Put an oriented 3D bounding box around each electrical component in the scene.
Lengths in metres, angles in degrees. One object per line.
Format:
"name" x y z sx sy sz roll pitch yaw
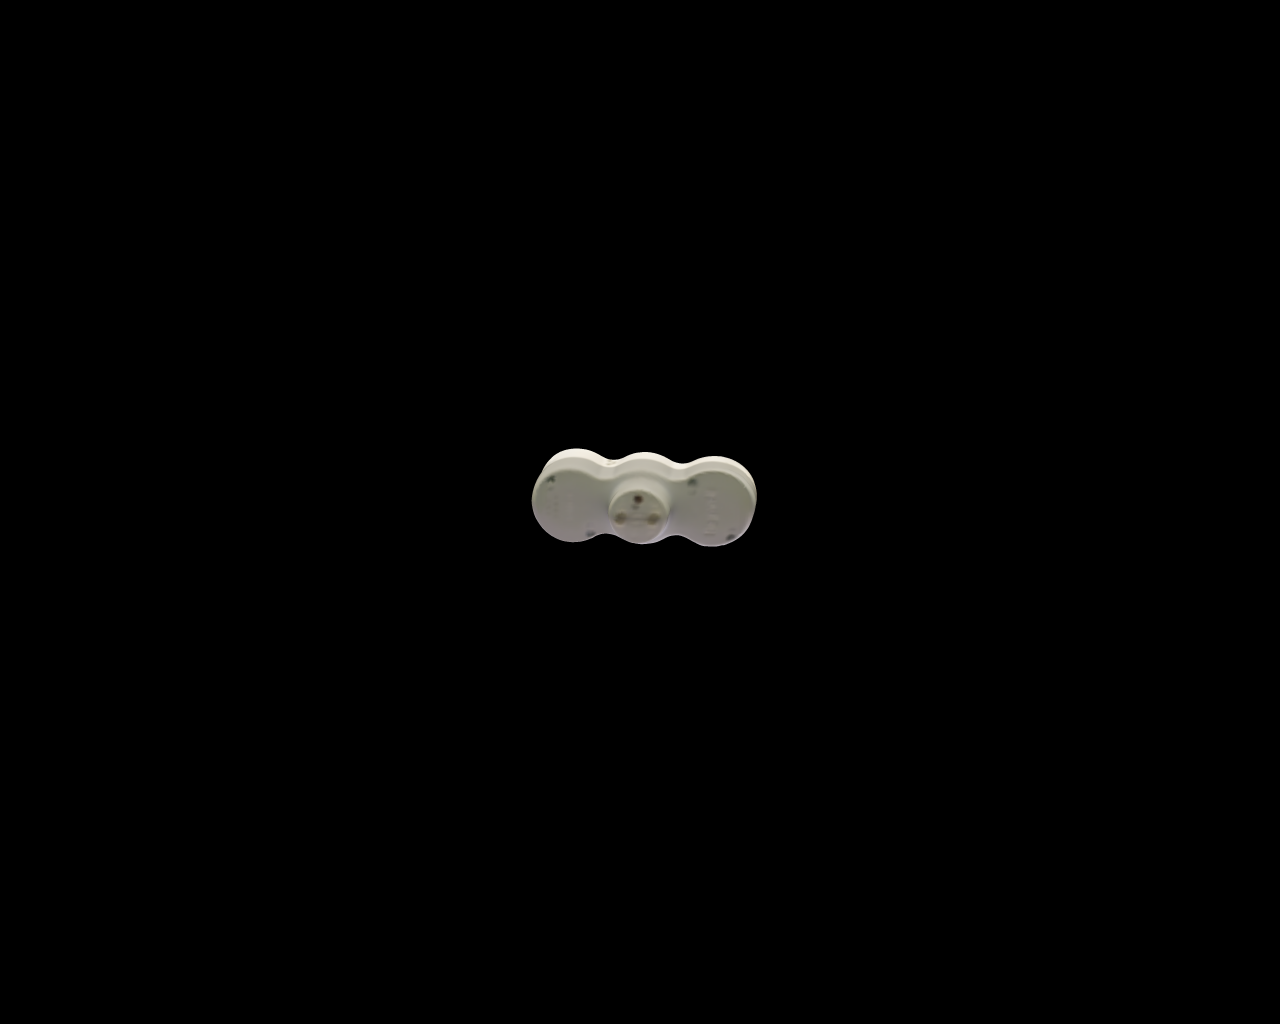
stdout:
"electrical component" 0.001 -0.003 0.650 0.138 0.052 0.074 3 20 7
